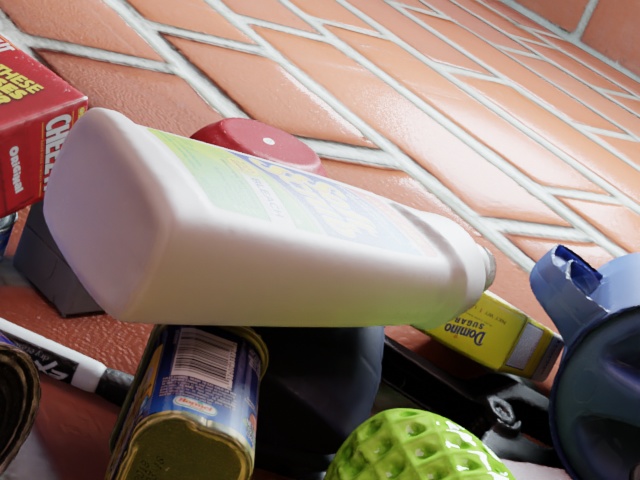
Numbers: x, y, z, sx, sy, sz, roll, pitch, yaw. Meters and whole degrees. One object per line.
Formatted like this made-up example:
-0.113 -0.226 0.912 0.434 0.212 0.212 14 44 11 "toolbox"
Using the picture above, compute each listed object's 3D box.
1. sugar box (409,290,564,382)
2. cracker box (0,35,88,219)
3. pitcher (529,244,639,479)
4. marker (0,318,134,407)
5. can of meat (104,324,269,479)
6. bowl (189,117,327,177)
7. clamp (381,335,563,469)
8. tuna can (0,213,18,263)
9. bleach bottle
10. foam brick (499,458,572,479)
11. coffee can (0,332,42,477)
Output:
0.112 0.059 0.749 0.093 0.048 0.176 29 -1 24 "sugar box"
-0.263 -0.057 0.583 0.164 0.072 0.213 36 43 25 "cracker box"
0.214 0.072 0.706 0.145 0.149 0.242 0 10 13 "pitcher"
-0.148 0.063 0.575 0.121 0.020 0.020 24 21 -2 "marker"
-0.064 0.095 0.477 0.057 0.102 0.084 21 24 -9 "can of meat"
-0.052 -0.061 0.918 0.162 0.055 0.162 21 21 -9 "bowl"
0.097 0.112 0.676 0.209 0.036 0.165 9 37 -42 "clamp"
-0.229 -0.012 0.643 0.086 0.034 0.086 21 22 -9 "tuna can"
-0.004 0.001 0.536 0.250 0.068 0.103 7 31 -44 "bleach bottle"
0.098 0.157 0.538 0.052 0.078 0.051 14 25 -24 "foam brick"
-0.201 0.046 0.442 0.140 0.103 0.102 35 24 25 "coffee can"
